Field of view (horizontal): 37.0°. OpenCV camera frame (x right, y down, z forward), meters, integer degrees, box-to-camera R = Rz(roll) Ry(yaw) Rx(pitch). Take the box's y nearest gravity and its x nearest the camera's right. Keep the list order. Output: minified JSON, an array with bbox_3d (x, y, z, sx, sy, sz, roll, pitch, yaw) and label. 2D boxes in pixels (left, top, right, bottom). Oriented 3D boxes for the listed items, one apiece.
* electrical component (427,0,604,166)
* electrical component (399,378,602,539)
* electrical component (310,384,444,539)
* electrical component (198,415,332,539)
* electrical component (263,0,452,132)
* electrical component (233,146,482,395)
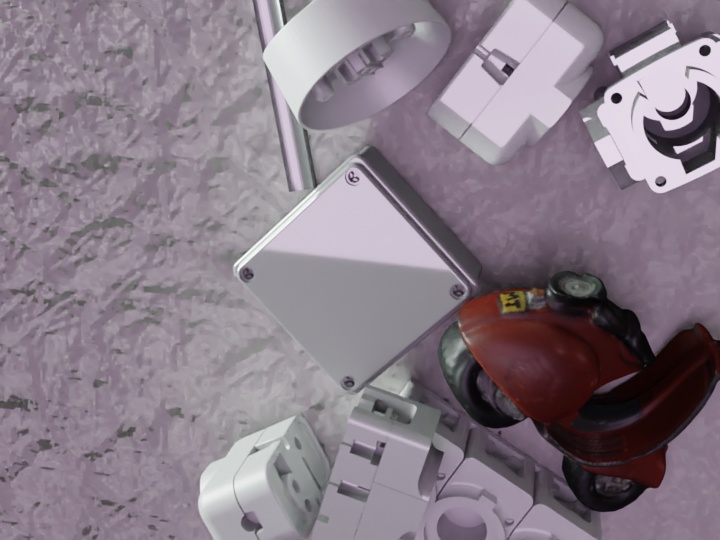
[{"bbox_3d":[0.091,-0.109,0.604,0.059,0.053,0.095,38,109,-1],"label":"electrical component"},{"bbox_3d":[0.067,0.154,0.681,0.150,0.061,0.089,34,109,0],"label":"electrical component"},{"bbox_3d":[0.014,0.121,0.621,0.056,0.050,0.089,19,108,6],"label":"electrical component"},{"bbox_3d":[-0.062,0.140,0.685,0.059,0.095,0.053,-25,100,17],"label":"electrical component"},{"bbox_3d":[-0.002,-0.122,0.599,0.099,0.099,0.064,-35,91,18],"label":"electrical component"},{"bbox_3d":[0.000,0.000,0.653,0.109,0.056,0.108,-41,95,19],"label":"electrical component"}]
